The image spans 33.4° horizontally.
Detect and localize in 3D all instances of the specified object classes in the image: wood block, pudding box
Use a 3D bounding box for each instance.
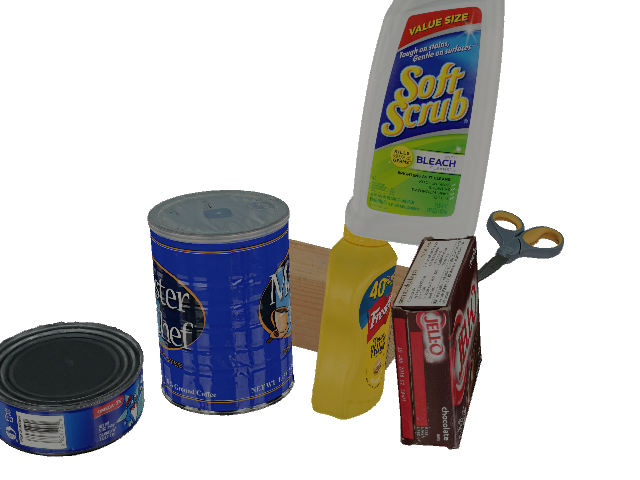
[{"bbox_3d":[-0.008,0.063,1.178,0.206,0.091,0.090,14,22,17],"label":"wood block"},{"bbox_3d":[0.072,0.057,0.641,0.039,0.090,0.113,1,22,14],"label":"pudding box"}]

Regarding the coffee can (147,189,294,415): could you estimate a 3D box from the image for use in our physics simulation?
[{"bbox_3d":[-0.072,0.044,0.795,0.103,0.140,0.103,-1,20,0],"label":"coffee can"}]

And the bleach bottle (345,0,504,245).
[{"bbox_3d":[0.075,-0.122,0.753,0.102,0.251,0.068,8,26,11],"label":"bleach bottle"}]

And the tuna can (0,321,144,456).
[{"bbox_3d":[-0.140,0.081,0.587,0.086,0.034,0.086,1,26,-1],"label":"tuna can"}]

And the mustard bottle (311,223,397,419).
[{"bbox_3d":[0.034,0.059,0.969,0.058,0.192,0.096,13,19,24],"label":"mustard bottle"}]

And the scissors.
[{"bbox_3d":[0.188,0.004,1.148,0.201,0.016,0.096,-13,38,-44],"label":"scissors"}]
